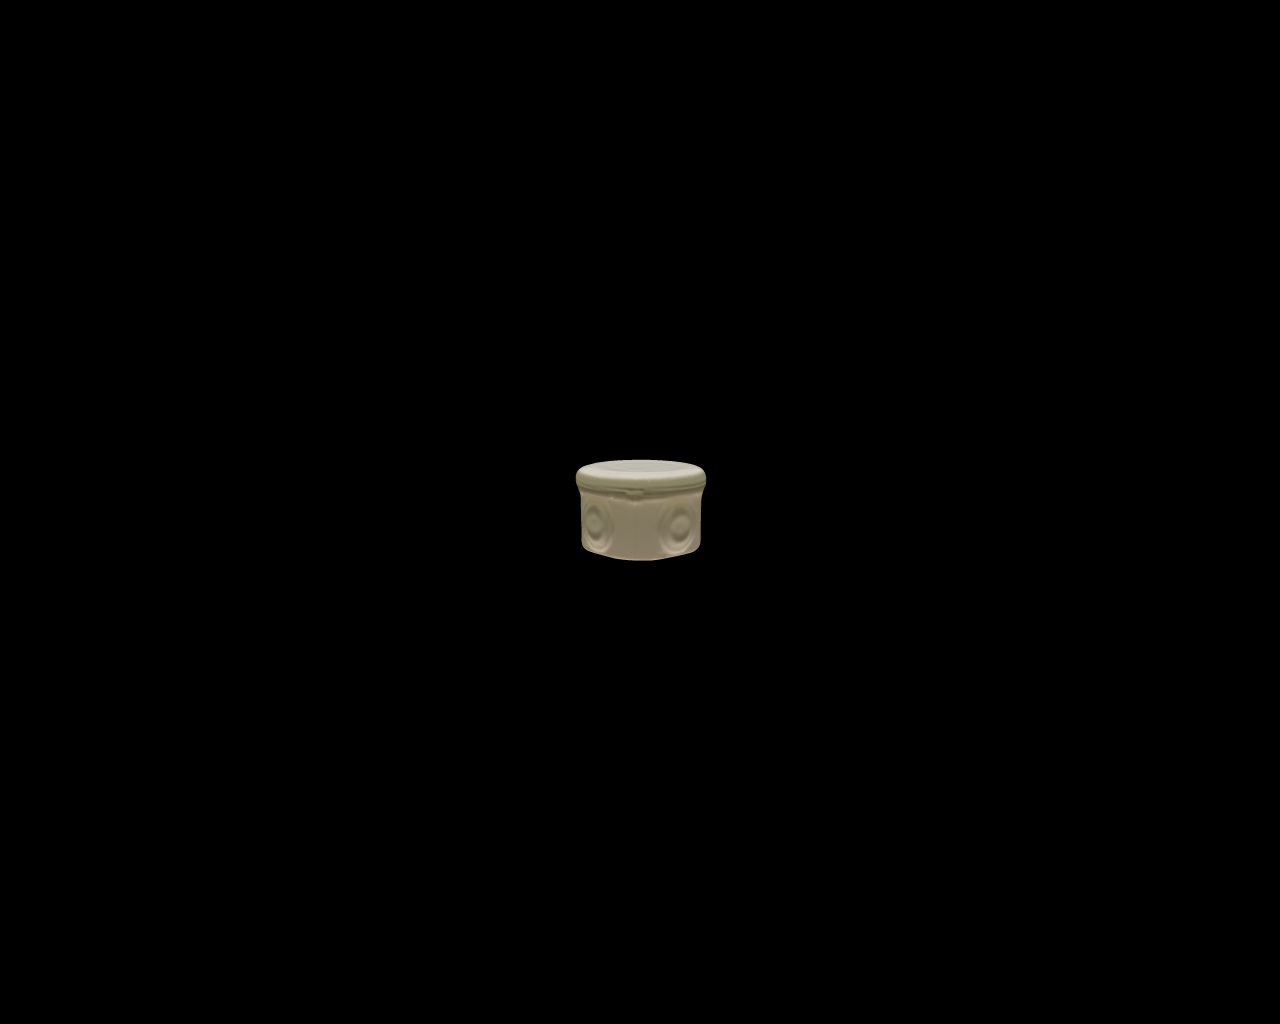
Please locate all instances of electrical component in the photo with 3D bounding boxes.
[{"bbox_3d":[0.001,-0.003,0.650,0.080,0.051,0.080,0,10,0],"label":"electrical component"}]
